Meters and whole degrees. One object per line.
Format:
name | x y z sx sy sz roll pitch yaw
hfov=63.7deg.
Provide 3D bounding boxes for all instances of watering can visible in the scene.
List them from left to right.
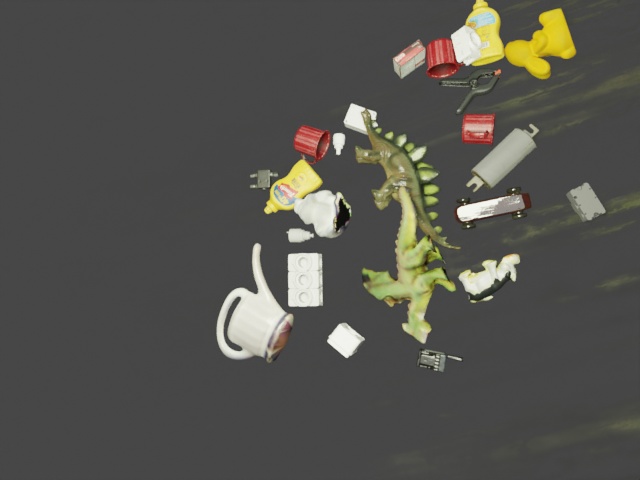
watering can | -0.175 0.204 1.494 0.225 0.345 0.104 25 -172 15

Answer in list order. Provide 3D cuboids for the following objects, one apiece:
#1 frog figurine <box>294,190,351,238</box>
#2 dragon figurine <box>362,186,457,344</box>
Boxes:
frog figurine | 0.005 -0.076 1.506 0.159 0.137 0.123 1 -173 35
dragon figurine | 0.222 0.082 1.416 0.241 0.412 0.123 -27 175 20
